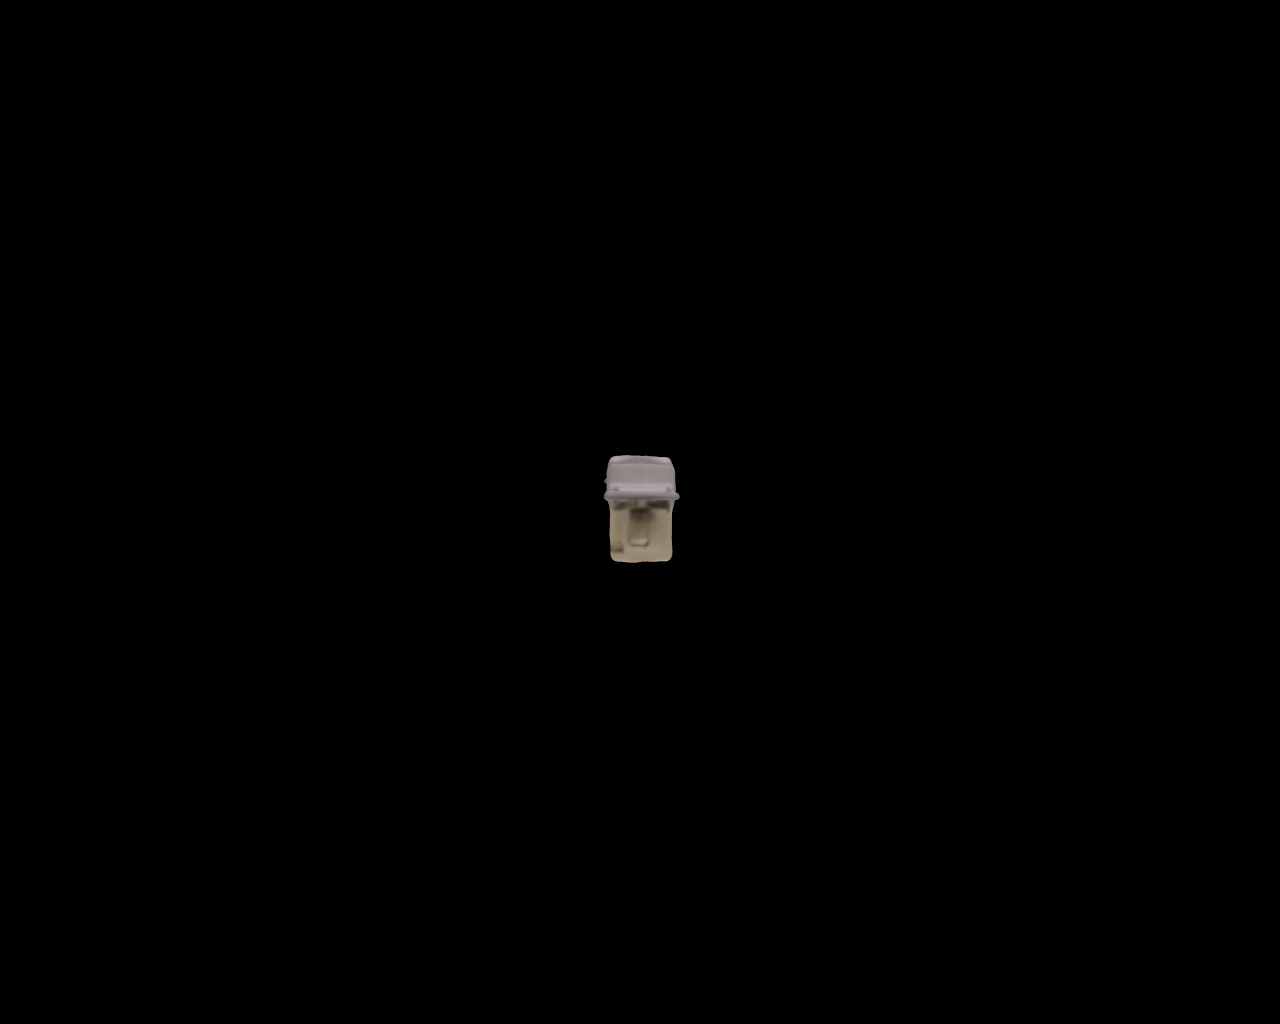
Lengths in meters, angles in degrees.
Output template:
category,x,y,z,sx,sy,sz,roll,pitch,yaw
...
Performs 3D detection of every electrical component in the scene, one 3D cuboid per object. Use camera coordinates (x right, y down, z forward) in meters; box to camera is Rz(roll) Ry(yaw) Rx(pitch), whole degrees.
category,x,y,z,sx,sy,sz,roll,pitch,yaw
electrical component,0.001,-0.003,0.650,0.042,0.063,0.081,0,9,0
